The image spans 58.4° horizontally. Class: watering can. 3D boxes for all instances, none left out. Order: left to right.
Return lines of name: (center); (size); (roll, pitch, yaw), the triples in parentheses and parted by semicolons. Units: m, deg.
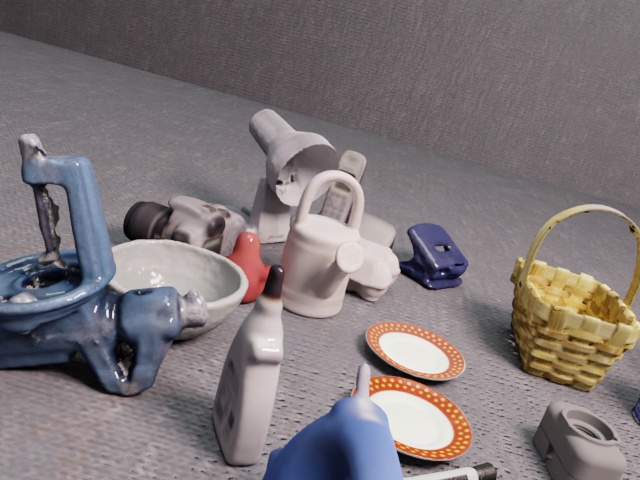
watering can: (0.009, 0.003, 0.776); (0.101, 0.194, 0.172); (-4, 27, -43)

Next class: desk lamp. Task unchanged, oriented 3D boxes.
desk lamp: (-0.078, -0.103, 0.974); (0.118, 0.213, 0.202); (-3, 26, -42)

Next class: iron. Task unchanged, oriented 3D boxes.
iron: (0.023, 0.194, 0.335); (0.119, 0.141, 0.258); (12, 19, -9)

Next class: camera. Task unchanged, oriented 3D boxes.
camera: (-0.197, -0.019, 0.821); (0.136, 0.101, 0.143); (21, 20, 16)

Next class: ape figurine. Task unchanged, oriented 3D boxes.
ape figurine: (-0.100, 0.032, 0.766); (0.077, 0.092, 0.076); (17, 19, 4)

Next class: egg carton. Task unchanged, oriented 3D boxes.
egg carton: (0.048, 0.037, 0.902); (0.150, 0.069, 0.107); (21, 20, 16)

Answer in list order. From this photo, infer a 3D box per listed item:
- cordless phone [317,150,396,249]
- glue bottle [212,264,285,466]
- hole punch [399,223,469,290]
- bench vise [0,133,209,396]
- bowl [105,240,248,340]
cordless phone: (0.066, -0.049, 0.980); (0.147, 0.185, 0.094); (23, 20, 21)
glue bottle: (-0.054, 0.100, 0.487); (0.037, 0.173, 0.078); (6, 21, -24)
hole punch: (0.207, 0.028, 1.018); (0.109, 0.091, 0.100); (-3, 26, -43)
bench vise: (-0.206, 0.022, 0.518); (0.208, 0.220, 0.121); (5, 22, -29)
bowl: (-0.169, 0.065, 0.649); (0.167, 0.075, 0.167); (14, 19, -5)
